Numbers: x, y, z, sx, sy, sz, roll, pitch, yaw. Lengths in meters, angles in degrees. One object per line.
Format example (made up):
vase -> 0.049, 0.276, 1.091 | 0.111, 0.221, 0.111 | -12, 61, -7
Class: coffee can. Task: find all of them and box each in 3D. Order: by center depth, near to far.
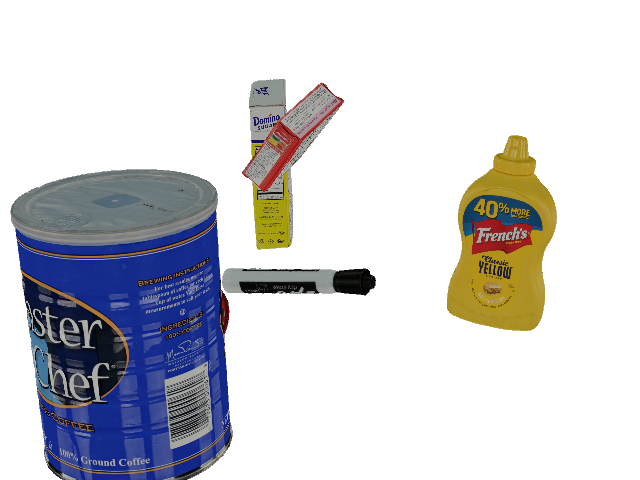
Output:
coffee can -> -0.101, 0.044, 0.559 | 0.103, 0.140, 0.103 | -2, 20, 0

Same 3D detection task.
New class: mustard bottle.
mustard bottle -> 0.185, -0.010, 1.065 | 0.096, 0.192, 0.058 | 12, 19, 21

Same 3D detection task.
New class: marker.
marker -> -0.016, 0.030, 0.776 | 0.121, 0.020, 0.020 | 0, 0, 28

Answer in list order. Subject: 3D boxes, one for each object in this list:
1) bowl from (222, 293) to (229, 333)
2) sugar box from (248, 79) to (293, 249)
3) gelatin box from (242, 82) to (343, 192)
bowl -> -0.170, 0.067, 1.007 | 0.162, 0.055, 0.162 | -9, 41, 8
sugar box -> -0.057, -0.088, 1.228 | 0.048, 0.176, 0.093 | -4, 26, 1
gelatin box -> -0.025, -0.094, 0.956 | 0.073, 0.030, 0.089 | -50, 0, 42
